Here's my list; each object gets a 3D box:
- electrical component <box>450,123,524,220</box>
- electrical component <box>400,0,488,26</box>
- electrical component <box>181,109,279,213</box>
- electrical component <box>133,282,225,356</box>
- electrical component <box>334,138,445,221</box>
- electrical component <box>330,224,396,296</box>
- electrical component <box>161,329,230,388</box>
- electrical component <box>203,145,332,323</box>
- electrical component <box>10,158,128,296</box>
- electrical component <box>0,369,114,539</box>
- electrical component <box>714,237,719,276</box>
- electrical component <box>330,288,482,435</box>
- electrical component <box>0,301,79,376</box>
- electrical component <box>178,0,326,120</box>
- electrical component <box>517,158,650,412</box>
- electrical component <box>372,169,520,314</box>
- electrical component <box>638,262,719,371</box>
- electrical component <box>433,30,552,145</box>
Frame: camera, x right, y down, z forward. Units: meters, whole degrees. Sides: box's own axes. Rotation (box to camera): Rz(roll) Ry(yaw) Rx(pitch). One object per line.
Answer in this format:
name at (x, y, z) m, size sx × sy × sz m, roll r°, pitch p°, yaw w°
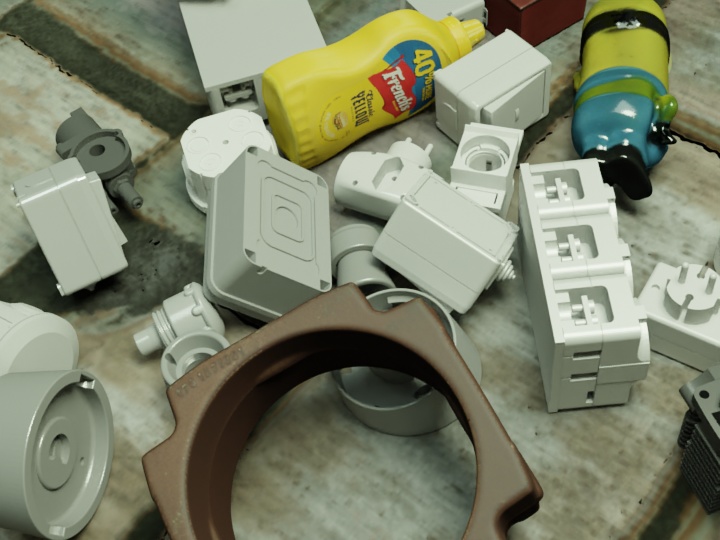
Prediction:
electrical component at (0.095, -0.070, 0.818) m, size 0.042 × 0.063 × 0.081 m, roll 12°, pitch 56°, yaw 14°
electrical component at (0.074, -0.223, 0.949) m, size 0.064 × 0.042 × 0.081 m, roll -28°, pitch 56°, yaw -16°
electrical component at (-0.103, -0.085, 0.861) m, size 0.080 × 0.051 × 0.080 m, roll -3°, pitch 53°, yaw 4°
electrical component at (-0.132, 0.041, 0.776) m, size 0.062 × 0.048 × 0.048 m, roll -26°, pitch 55°, yaw -4°
electrical component at (0.031, -0.073, 0.841) m, size 0.077 × 0.043 × 0.079 m, roll 19°, pitch 58°, yaw 20°
electrical component at (0.000, 0.000, 0.789) m, size 0.045 × 0.045 × 0.055 m, roll -12°, pitch 53°, yaw -2°
electrical component at (-0.108, 0.074, 0.745) m, size 0.055 × 0.047 × 0.055 m, roll -3°, pitch 53°, yaw 4°
electrical component at (-0.069, -0.024, 0.788) m, size 0.078 × 0.057 × 0.113 m, roll 23°, pitch 46°, yaw -30°
electrical component at (-0.213, -0.029, 0.811) m, size 0.061 × 0.096 × 0.062 m, roll -26°, pitch 26°, yaw -12°
electrical component at (-0.212, 0.116, 0.692) m, size 0.060 × 0.108 × 0.108 m, roll 2°, pitch 54°, yaw 16°
electrical component at (0.307, -0.054, 0.775) m, size 0.052 × 0.073 × 0.138 m, roll 28°, pitch 61°, yaw 24°
electrical component at (0.029, 0.063, 0.742) m, size 0.099 × 0.064 × 0.099 m, roll -9°, pitch 60°, yaw 15°
electrical component at (-0.241, 0.062, 0.751) m, size 0.051 × 0.080 × 0.080 m, roll 22°, pitch 59°, yaw 27°
electrical component at (-0.098, -0.213, 0.950) m, size 0.105 × 0.060 × 0.186 m, roll -16°, pitch 53°, yaw -6°
electrical component at (0.150, 0.008, 0.737) m, size 0.062 × 0.089 × 0.150 m, roll -6°, pitch 53°, yaw 2°
electrical component at (0.065, -0.014, 0.767) m, size 0.096 × 0.061 × 0.061 m, roll 34°, pitch 32°, yaw 4°
electrical component at (0.224, 0.022, 0.726) m, size 0.066 × 0.076 × 0.047 m, roll 24°, pitch 60°, yaw 23°
electrical component at (0.115, -0.143, 0.872) m, size 0.096 × 0.061 × 0.061 m, roll -33°, pitch 57°, yaw -17°
